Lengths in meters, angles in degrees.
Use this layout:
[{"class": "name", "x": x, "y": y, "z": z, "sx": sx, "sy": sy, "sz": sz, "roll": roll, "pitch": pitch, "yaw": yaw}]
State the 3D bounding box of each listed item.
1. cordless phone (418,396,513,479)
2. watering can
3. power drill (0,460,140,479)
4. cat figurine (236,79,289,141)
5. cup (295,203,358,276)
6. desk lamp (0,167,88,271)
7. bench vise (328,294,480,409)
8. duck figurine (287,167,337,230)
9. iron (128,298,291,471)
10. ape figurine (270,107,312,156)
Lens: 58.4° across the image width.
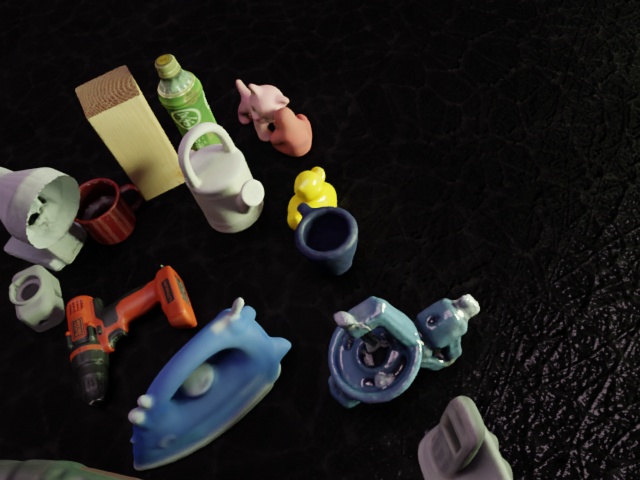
[{"class": "cordless phone", "x": 0.162, "y": 0.251, "z": 0.606, "sx": 0.094, "sy": 0.185, "sz": 0.147, "roll": -23, "pitch": 56, "yaw": -3}, {"class": "watering can", "x": -0.155, "y": -0.102, "z": 0.898, "sx": 0.172, "sy": 0.194, "sz": 0.101, "roll": 12, "pitch": 61, "yaw": 19}, {"class": "power drill", "x": -0.244, "y": 0.303, "z": 0.645, "sx": 0.229, "sy": 0.209, "sz": 0.075, "roll": 2, "pitch": 58, "yaw": 14}, {"class": "cat figurine", "x": -0.107, "y": -0.246, "z": 1.028, "sx": 0.067, "sy": 0.118, "sz": 0.127, "roll": -41, "pitch": 58, "yaw": -15}, {"class": "cup", "x": 0.008, "y": 0.003, "z": 0.855, "sx": 0.092, "sy": 0.095, "sz": 0.117, "roll": -36, "pitch": 57, "yaw": -11}, {"class": "desk lamp", "x": -0.465, "y": -0.041, "z": 0.913, "sx": 0.202, "sy": 0.214, "sz": 0.118, "roll": 14, "pitch": 61, "yaw": 20}, {"class": "bench vise", "x": 0.089, "y": 0.105, "z": 0.695, "sx": 0.208, "sy": 0.220, "sz": 0.121, "roll": -42, "pitch": 59, "yaw": -15}, {"class": "duck figurine", "x": -0.018, "y": -0.069, "z": 0.913, "sx": 0.077, "sy": 0.086, "sz": 0.105, "roll": 19, "pitch": 64, "yaw": 23}, {"class": "iron", "x": -0.166, "y": 0.186, "z": 0.745, "sx": 0.118, "sy": 0.142, "sz": 0.259, "roll": 36, "pitch": 71, "yaw": 29}, {"class": "ape figurine", "x": -0.053, "y": -0.195, "z": 0.999, "sx": 0.078, "sy": 0.092, "sz": 0.076, "roll": -25, "pitch": 56, "yaw": -4}]
